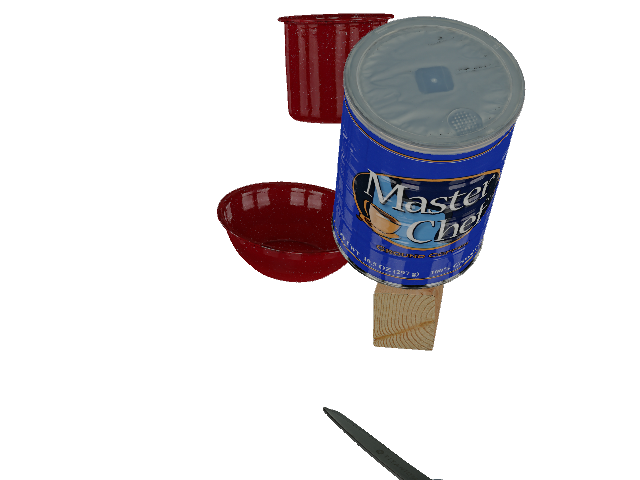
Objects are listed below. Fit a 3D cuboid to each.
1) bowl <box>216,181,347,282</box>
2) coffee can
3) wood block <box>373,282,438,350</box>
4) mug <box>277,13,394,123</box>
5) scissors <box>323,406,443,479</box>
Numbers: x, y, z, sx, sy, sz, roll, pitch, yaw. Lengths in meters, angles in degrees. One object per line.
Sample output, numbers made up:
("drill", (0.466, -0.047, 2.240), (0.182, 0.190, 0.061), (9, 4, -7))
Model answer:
("bowl", (-0.027, -0.003, 1.095), (0.162, 0.055, 0.162), (6, 28, -3))
("coffee can", (0.061, -0.051, 0.655), (0.103, 0.103, 0.140), (0, -36, -3))
("wood block", (0.138, 0.081, 1.639), (0.091, 0.090, 0.206), (3, 22, 9))
("mug", (0.024, -0.141, 0.865), (0.117, 0.081, 0.093), (-10, 17, -30))
("scissors", (0.082, 0.134, 0.542), (0.096, 0.016, 0.202), (-3, 25, -23))
